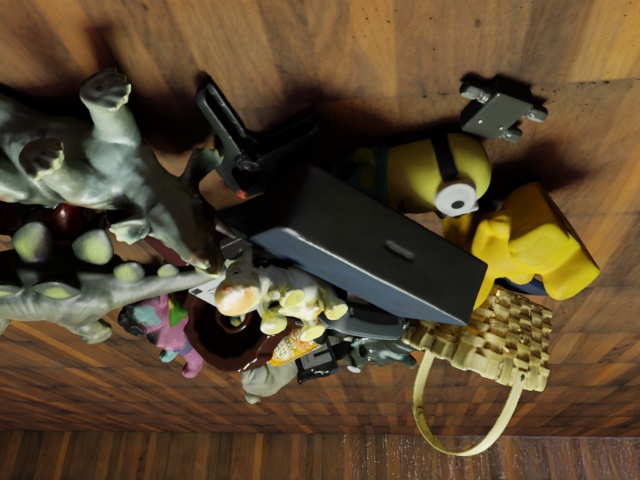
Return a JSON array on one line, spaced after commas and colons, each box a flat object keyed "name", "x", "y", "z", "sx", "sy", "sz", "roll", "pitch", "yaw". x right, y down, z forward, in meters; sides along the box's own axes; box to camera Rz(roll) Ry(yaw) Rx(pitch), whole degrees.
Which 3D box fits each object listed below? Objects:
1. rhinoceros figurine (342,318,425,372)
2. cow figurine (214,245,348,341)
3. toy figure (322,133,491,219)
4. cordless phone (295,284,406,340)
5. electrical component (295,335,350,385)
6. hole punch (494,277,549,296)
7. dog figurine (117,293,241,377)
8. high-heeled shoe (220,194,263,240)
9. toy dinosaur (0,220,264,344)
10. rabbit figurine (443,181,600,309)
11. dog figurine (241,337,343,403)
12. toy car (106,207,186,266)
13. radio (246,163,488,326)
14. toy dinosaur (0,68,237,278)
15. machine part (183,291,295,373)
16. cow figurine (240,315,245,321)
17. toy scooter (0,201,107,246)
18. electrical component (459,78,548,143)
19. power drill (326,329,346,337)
[{"name": "rhinoceros figurine", "x": 0.110, "y": 0.171, "z": 0.877, "sx": 0.112, "sy": 0.073, "sz": 0.190, "roll": 10, "pitch": 150, "yaw": -29}, {"name": "cow figurine", "x": -0.053, "y": 0.050, "z": 0.596, "sx": 0.068, "sy": 0.098, "sz": 0.167, "roll": -48, "pitch": 139, "yaw": 17}, {"name": "toy figure", "x": 0.086, "y": -0.066, "z": 0.566, "sx": 0.180, "sy": 0.089, "sz": 0.082, "roll": 2, "pitch": -175, "yaw": 22}, {"name": "cordless phone", "x": 0.010, "y": 0.097, "z": 0.746, "sx": 0.146, "sy": 0.088, "sz": 0.184, "roll": 15, "pitch": 158, "yaw": -42}, {"name": "electrical component", "x": 0.007, "y": 0.209, "z": 0.973, "sx": 0.119, "sy": 0.075, "sz": 0.047, "roll": -13, "pitch": 157, "yaw": -8}, {"name": "hole punch", "x": 0.251, "y": 0.031, "z": 0.737, "sx": 0.142, "sy": 0.092, "sz": 0.116, "roll": 19, "pitch": 152, "yaw": -37}, {"name": "dog figurine", "x": -0.240, "y": 0.120, "z": 0.920, "sx": 0.109, "sy": 0.191, "sz": 0.218, "roll": 26, "pitch": 142, "yaw": 39}, {"name": "high-heeled shoe", "x": -0.001, "y": -0.002, "z": 0.700, "sx": 0.249, "sy": 0.086, "sz": 0.145, "roll": 6, "pitch": 160, "yaw": -4}, {"name": "toy dinosaur", "x": -0.300, "y": 0.054, "z": 0.640, "sx": 0.472, "sy": 0.105, "sz": 0.198, "roll": -8, "pitch": 159, "yaw": -8}, {"name": "rabbit figurine", "x": 0.198, "y": 0.011, "z": 0.625, "sx": 0.121, "sy": 0.162, "sz": 0.173, "roll": 24, "pitch": 123, "yaw": -38}, {"name": "dog figurine", "x": -0.053, "y": 0.254, "z": 1.102, "sx": 0.191, "sy": 0.172, "sz": 0.121, "roll": 3, "pitch": 164, "yaw": 14}, {"name": "toy car", "x": -0.203, "y": -0.001, "z": 0.736, "sx": 0.089, "sy": 0.053, "sz": 0.202, "roll": -3, "pitch": 149, "yaw": 21}, {"name": "radio", "x": 0.045, "y": 0.012, "z": 0.560, "sx": 0.229, "sy": 0.073, "sz": 0.131, "roll": 29, "pitch": 165, "yaw": -21}, {"name": "toy dinosaur", "x": -0.259, "y": -0.075, "z": 0.528, "sx": 0.405, "sy": 0.131, "sz": 0.192, "roll": 14, "pitch": 161, "yaw": 15}, {"name": "machine part", "x": -0.123, "y": 0.109, "z": 0.810, "sx": 0.179, "sy": 0.179, "sz": 0.056, "roll": -11, "pitch": 163, "yaw": 24}, {"name": "cow figurine", "x": -0.070, "y": 0.152, "z": 0.991, "sx": 0.127, "sy": 0.085, "sz": 0.194, "roll": -20, "pitch": 148, "yaw": 25}, {"name": "toy scooter", "x": -0.332, "y": -0.021, "z": 0.677, "sx": 0.184, "sy": 0.075, "sz": 0.135, "roll": -11, "pitch": 145, "yaw": 34}, {"name": "electrical component", "x": 0.166, "y": -0.122, "z": 0.513, "sx": 0.094, "sy": 0.021, "sz": 0.063, "roll": 12, "pitch": 151, "yaw": -20}, {"name": "power drill", "x": 0.067, "y": 0.114, "z": 0.913, "sx": 0.232, "sy": 0.086, "sz": 0.207, "roll": -13, "pitch": 145, "yaw": 24}]
